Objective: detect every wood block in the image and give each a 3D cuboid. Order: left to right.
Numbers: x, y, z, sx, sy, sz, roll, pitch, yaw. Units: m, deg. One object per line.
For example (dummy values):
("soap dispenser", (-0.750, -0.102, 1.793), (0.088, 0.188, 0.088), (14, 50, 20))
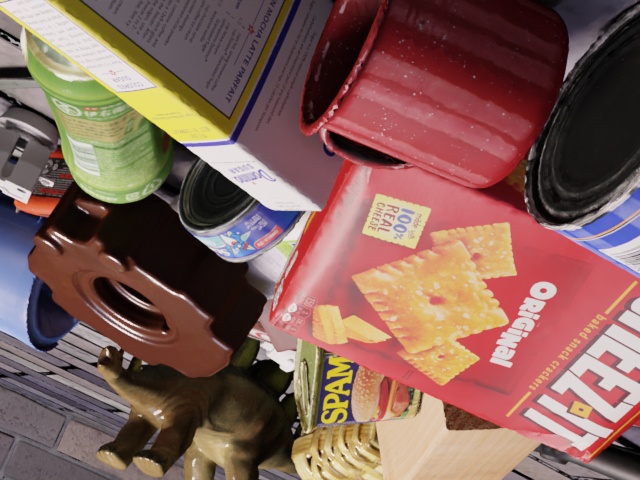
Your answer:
("wood block", (0.109, 0.136, 0.836), (0.090, 0.091, 0.206), (-3, 153, -10))

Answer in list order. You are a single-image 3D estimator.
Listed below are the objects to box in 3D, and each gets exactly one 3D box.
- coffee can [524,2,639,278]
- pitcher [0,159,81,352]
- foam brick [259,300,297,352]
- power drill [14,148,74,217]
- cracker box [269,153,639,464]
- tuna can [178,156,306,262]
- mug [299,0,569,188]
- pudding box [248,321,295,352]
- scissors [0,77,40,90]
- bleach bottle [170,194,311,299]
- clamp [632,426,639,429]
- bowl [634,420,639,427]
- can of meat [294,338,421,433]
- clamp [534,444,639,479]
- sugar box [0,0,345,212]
("coffee can", (0.168, -0.019, 0.423), (0.140, 0.102, 0.103), (27, 160, -16))
("pitcher", (-0.323, -0.009, 0.974), (0.243, 0.149, 0.145), (20, 177, 14))
("foam brick", (-0.005, 0.050, 0.837), (0.078, 0.051, 0.053), (-11, 113, 43))
("power drill", (-0.141, -0.003, 0.873), (0.185, 0.057, 0.187), (5, 154, 33))
("cracker box", (0.096, 0.024, 0.583), (0.213, 0.072, 0.164), (24, 137, -5))
("tuna can", (-0.045, -0.032, 0.647), (0.086, 0.086, 0.033), (2, 151, 45))
("mug", (0.042, -0.065, 0.446), (0.081, 0.093, 0.117), (21, 141, -14))
("pudding box", (-0.024, 0.077, 0.988), (0.113, 0.039, 0.090), (19, 161, 7))
("scissors", (-0.239, -0.103, 0.771), (0.202, 0.016, 0.096), (13, 161, 24))
("bleach bottle", (-0.005, 0.001, 0.730), (0.251, 0.068, 0.102), (-4, 148, 48))
("clamp", (0.182, 0.119, 0.881), (0.120, 0.039, 0.172), (36, 158, -22))
("bowl", (0.228, 0.091, 0.730), (0.162, 0.055, 0.162), (19, 160, 7))
("can of meat", (0.029, 0.089, 0.774), (0.083, 0.057, 0.102), (-3, 128, -12))
("clamp", (0.222, 0.185, 0.961), (0.210, 0.036, 0.164), (18, 176, 2))
("sugar box", (-0.050, -0.094, 0.473), (0.048, 0.093, 0.176), (4, 154, 45))
